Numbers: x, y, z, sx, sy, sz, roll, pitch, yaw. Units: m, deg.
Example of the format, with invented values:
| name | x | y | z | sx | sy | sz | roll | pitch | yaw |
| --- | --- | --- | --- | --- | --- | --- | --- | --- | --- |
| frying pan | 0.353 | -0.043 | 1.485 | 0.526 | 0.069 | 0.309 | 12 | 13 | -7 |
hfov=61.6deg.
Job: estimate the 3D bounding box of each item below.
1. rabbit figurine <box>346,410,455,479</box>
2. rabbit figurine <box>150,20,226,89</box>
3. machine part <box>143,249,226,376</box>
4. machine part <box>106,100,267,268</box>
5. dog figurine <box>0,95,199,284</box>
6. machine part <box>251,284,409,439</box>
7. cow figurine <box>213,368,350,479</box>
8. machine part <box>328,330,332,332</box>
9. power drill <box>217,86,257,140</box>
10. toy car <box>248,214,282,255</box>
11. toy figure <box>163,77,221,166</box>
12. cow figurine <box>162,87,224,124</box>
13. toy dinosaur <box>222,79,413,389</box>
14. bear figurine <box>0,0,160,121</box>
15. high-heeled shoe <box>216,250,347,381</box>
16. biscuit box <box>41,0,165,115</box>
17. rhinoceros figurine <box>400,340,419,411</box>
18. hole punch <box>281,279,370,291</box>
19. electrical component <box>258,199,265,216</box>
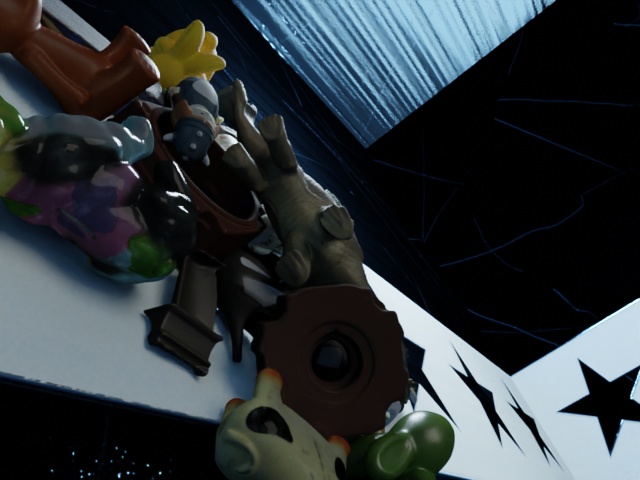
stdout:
| name | x | y | z | sx | sy | sz | roll | pitch | yaw |
| --- | --- | --- | --- | --- | --- | --- | --- | --- | --- |
| rabbit figurine | 0.091 | 0.264 | 0.582 | 0.159 | 0.121 | 0.170 | 29 | 56 | -20 |
| rabbit figurine | -0.233 | -0.279 | 0.887 | 0.121 | 0.162 | 0.173 | 61 | 29 | -21 |
| machine part | -0.133 | 0.065 | 0.550 | 0.084 | 0.039 | 0.139 | 39 | 30 | -29 |
| machine part | -0.168 | -0.069 | 0.677 | 0.201 | 0.087 | 0.201 | 54 | 13 | 7 |
| dog figurine | -0.215 | -0.040 | 0.432 | 0.191 | 0.108 | 0.219 | 58 | 19 | 7 |
| machine part | 0.012 | 0.130 | 0.580 | 0.179 | 0.179 | 0.056 | 53 | -18 | -1 |
| cow figurine | -0.014 | 0.223 | 0.473 | 0.195 | 0.085 | 0.127 | 48 | 17 | -6 |
| machine part | 0.028 | 0.158 | 0.768 | 0.243 | 0.079 | 0.079 | 42 | 18 | -35 |
| power drill | -0.155 | -0.209 | 1.052 | 0.231 | 0.086 | 0.207 | 37 | 18 | -51 |
| toy car | -0.061 | -0.012 | 0.895 | 0.056 | 0.073 | 0.201 | 53 | 14 | 13 |
| toy figure | -0.150 | -0.146 | 0.636 | 0.064 | 0.057 | 0.155 | 5 | 37 | -16 |
| cow figurine | -0.210 | -0.194 | 0.840 | 0.098 | 0.068 | 0.167 | 43 | -2 | -19 |
| toy dinosaur | -0.001 | -0.002 | 0.703 | 0.471 | 0.105 | 0.198 | 63 | 6 | 6 |
| bear figurine | -0.291 | -0.223 | 0.578 | 0.195 | 0.132 | 0.120 | 48 | 8 | -42 |
| high-heeled shoe | -0.023 | 0.106 | 0.670 | 0.248 | 0.086 | 0.145 | 23 | 46 | -31 |
| biscuit box | -0.297 | -0.230 | 0.699 | 0.202 | 0.059 | 0.063 | 38 | 20 | -44 |
| rhinoceros figurine | 0.118 | 0.225 | 0.921 | 0.112 | 0.073 | 0.190 | 62 | 12 | -8 |
| hole punch | 0.006 | 0.049 | 0.863 | 0.115 | 0.142 | 0.092 | 59 | 9 | -40 |
| electrical component | -0.099 | -0.059 | 0.941 | 0.078 | 0.045 | 0.102 | 55 | 15 | 12 |
